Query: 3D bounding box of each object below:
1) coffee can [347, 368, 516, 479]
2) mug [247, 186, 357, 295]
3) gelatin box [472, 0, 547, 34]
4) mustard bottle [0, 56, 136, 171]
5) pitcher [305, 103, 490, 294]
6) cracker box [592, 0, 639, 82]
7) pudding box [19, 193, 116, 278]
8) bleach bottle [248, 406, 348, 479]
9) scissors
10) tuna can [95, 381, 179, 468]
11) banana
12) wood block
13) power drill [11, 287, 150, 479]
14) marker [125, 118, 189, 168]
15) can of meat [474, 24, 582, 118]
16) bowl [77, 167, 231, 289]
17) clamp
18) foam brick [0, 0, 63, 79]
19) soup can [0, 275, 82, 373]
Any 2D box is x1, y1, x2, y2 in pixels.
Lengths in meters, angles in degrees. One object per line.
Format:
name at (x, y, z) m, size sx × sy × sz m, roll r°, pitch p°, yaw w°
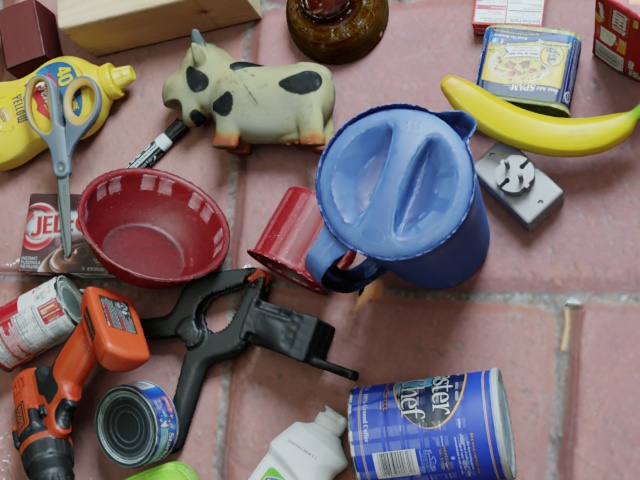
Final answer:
coffee can at (0.105, 0.179, 0.998) m, size 0.140 × 0.102 × 0.103 m, roll -9°, pitch 76°, yaw 13°
mug at (-0.007, 0.001, 1.070) m, size 0.117 × 0.093 × 0.081 m, roll 18°, pitch 76°, yaw 48°
gelatin box at (0.199, -0.256, 1.107) m, size 0.073 × 0.030 × 0.089 m, roll 6°, pitch 79°, yaw 15°
mustard bottle at (-0.297, -0.154, 1.206) m, size 0.192 × 0.058 × 0.096 m, roll -20°, pitch 76°, yaw 10°
pitcher at (0.081, -0.018, 0.974) m, size 0.149 × 0.242 × 0.145 m, roll -1°, pitch 78°, yaw 15°
cracker box at (0.346, -0.267, 0.998) m, size 0.072 × 0.164 × 0.214 m, roll 38°, pitch 90°, yaw 17°
pudding box at (-0.270, -0.004, 1.175) m, size 0.114 × 0.039 × 0.090 m, roll 2°, pitch 78°, yaw 15°
bleach bottle at (-0.040, 0.281, 1.038) m, size 0.103 × 0.068 × 0.251 m, roll 30°, pitch 85°, yaw 17°
scissors at (-0.263, -0.091, 1.155) m, size 0.096 × 0.016 × 0.202 m, roll -21°, pitch 82°, yaw 9°
tuna can at (-0.187, 0.188, 1.085) m, size 0.086 × 0.033 × 0.086 m, roll 1°, pitch 92°, yaw 30°
banana at (0.211, -0.115, 1.020) m, size 0.198 × 0.037 × 0.070 m, roll 7°, pitch 109°, yaw 8°
wood block at (-0.179, -0.279, 1.184) m, size 0.206 × 0.090 × 0.090 m, roll -10°, pitch 76°, yaw 13°
power drill at (-0.244, 0.155, 1.067) m, size 0.188 × 0.057 × 0.184 m, roll -51°, pitch 42°, yaw 20°
marker at (-0.191, -0.092, 1.184) m, size 0.121 × 0.020 × 0.020 m, roll -43°, pitch 71°, yaw 3°
can of meat at (0.207, -0.166, 1.071) m, size 0.102 × 0.057 × 0.084 m, roll 10°, pitch 78°, yaw 16°
bowl at (-0.178, -0.002, 1.115) m, size 0.162 × 0.161 × 0.055 m, roll 45°, pitch 134°, yaw 19°
clamp at (-0.128, 0.110, 1.112) m, size 0.210 × 0.036 × 0.164 m, roll -35°, pitch 73°, yaw 10°
foam brick at (-0.335, -0.230, 1.236) m, size 0.051 × 0.053 × 0.078 m, roll -17°, pitch 73°, yaw 11°
soup can at (-0.307, 0.090, 1.150) m, size 0.102 × 0.068 × 0.068 m, roll -28°, pitch 72°, yaw 7°
